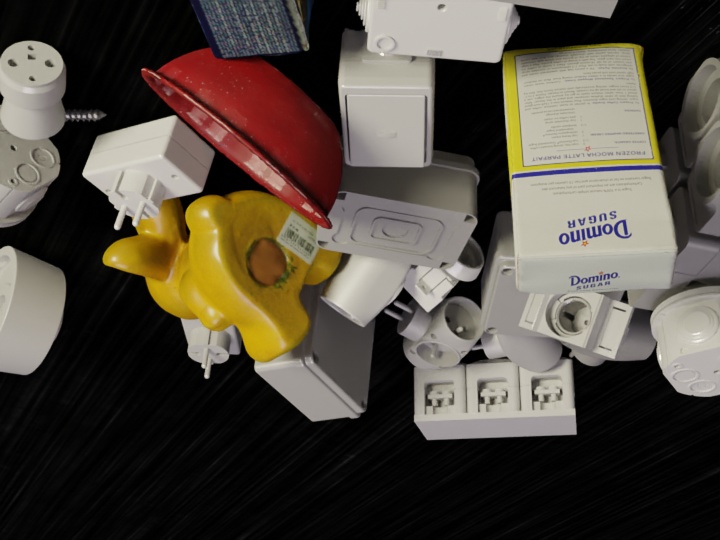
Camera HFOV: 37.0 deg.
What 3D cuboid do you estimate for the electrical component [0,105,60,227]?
[{"bbox_3d":[-0.265,-0.076,0.785,0.080,0.080,0.051,28,134,-32],"label":"electrical component"}]

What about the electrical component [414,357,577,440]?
[{"bbox_3d":[0.133,0.123,1.046,0.150,0.061,0.089,-4,159,11],"label":"electrical component"}]

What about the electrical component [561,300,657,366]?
[{"bbox_3d":[0.217,0.062,0.976,0.077,0.043,0.079,11,146,-12],"label":"electrical component"}]

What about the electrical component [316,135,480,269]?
[{"bbox_3d":[0.027,-0.051,0.814,0.113,0.057,0.078,10,145,-9],"label":"electrical component"}]

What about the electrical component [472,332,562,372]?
[{"bbox_3d":[0.135,0.060,0.981,0.079,0.043,0.077,-13,143,23],"label":"electrical component"}]

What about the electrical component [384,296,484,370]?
[{"bbox_3d":[0.060,0.050,0.971,0.079,0.044,0.077,28,146,-13],"label":"electrical component"}]

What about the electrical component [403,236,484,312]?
[{"bbox_3d":[0.069,-0.002,0.886,0.048,0.066,0.055,46,128,0],"label":"electrical component"}]

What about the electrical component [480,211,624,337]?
[{"bbox_3d":[0.159,0.006,0.887,0.109,0.056,0.108,4,146,0],"label":"electrical component"}]

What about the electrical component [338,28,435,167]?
[{"bbox_3d":[0.019,-0.115,0.716,0.062,0.061,0.096,1,146,3],"label":"electrical component"}]

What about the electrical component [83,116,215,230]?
[{"bbox_3d":[-0.160,-0.063,0.786,0.083,0.075,0.047,-8,146,34],"label":"electrical component"}]

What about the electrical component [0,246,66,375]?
[{"bbox_3d":[-0.295,0.039,0.938,0.060,0.108,0.108,21,143,-34],"label":"electrical component"}]

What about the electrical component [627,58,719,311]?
[{"bbox_3d":[0.241,-0.060,0.739,0.060,0.105,0.186,10,145,-10],"label":"electrical component"}]

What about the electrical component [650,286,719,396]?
[{"bbox_3d":[0.248,0.050,0.757,0.080,0.051,0.080,2,146,1],"label":"electrical component"}]

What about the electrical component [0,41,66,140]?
[{"bbox_3d":[-0.226,-0.123,0.741,0.045,0.045,0.055,10,145,-9],"label":"electrical component"}]

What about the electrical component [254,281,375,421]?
[{"bbox_3d":[-0.037,0.062,0.942,0.056,0.108,0.108,-11,143,25],"label":"electrical component"}]

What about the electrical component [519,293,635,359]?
[{"bbox_3d":[0.169,0.038,0.821,0.081,0.042,0.064,20,177,33],"label":"electrical component"}]

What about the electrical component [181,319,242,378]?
[{"bbox_3d":[-0.135,0.060,0.976,0.047,0.076,0.065,2,146,2],"label":"electrical component"}]

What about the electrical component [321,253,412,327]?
[{"bbox_3d":[0.000,0.000,0.885,0.044,0.077,0.079,38,172,-26],"label":"electrical component"}]

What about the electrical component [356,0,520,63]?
[{"bbox_3d":[0.049,-0.172,0.641,0.100,0.048,0.099,5,146,-1],"label":"electrical component"}]
